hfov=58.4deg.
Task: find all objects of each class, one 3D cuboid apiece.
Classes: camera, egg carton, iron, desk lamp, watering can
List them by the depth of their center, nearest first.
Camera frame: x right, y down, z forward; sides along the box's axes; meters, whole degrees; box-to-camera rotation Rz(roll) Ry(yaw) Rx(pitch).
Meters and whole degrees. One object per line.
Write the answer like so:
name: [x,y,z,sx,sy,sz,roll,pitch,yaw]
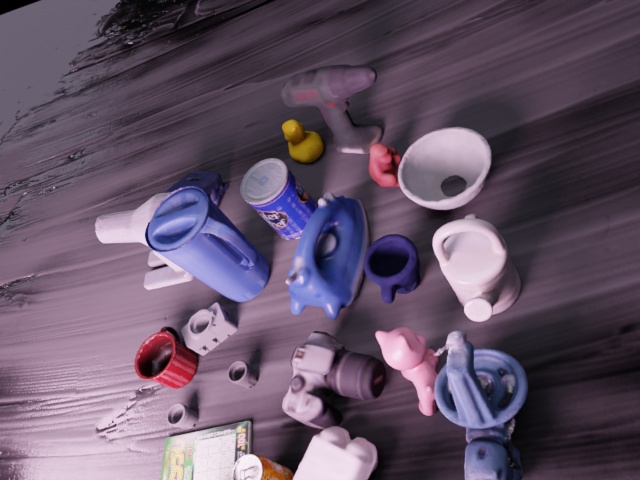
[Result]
egg carton: [0.018,0.354,0.835,0.107,0.070,0.150,14,68,36]
watering can: [0.230,0.034,0.839,0.101,0.195,0.172,-30,50,9]
camera: [0.023,0.220,0.898,0.136,0.101,0.143,4,62,32]
iron: [0.009,0.004,1.021,0.118,0.142,0.258,2,62,31]
desk lamp: [-0.334,0.003,1.170,0.202,0.214,0.118,-15,54,21]

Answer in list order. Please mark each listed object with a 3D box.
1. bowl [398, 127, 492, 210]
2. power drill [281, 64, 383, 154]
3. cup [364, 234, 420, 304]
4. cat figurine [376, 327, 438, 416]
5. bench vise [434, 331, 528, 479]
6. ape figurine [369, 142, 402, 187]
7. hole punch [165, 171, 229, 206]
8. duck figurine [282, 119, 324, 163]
bowl: [0.228,-0.115,1.017,0.167,0.075,0.167,-15,54,21]
power drill: [0.043,-0.263,1.131,0.228,0.209,0.076,9,65,34]
cup: [0.128,0.062,0.946,0.091,0.095,0.118,-7,57,26]
cat figurine: [0.138,0.183,0.846,0.067,0.118,0.127,-35,49,6]
bench vise: [0.209,0.213,0.718,0.121,0.220,0.207,-24,51,14]
ape figurine: [0.122,-0.148,1.088,0.075,0.092,0.078,15,69,36]
hole punch: [-0.280,-0.118,1.300,0.108,0.091,0.101,4,62,32]
duck figurine: [-0.044,-0.220,1.235,0.077,0.086,0.104,-44,49,-2]
